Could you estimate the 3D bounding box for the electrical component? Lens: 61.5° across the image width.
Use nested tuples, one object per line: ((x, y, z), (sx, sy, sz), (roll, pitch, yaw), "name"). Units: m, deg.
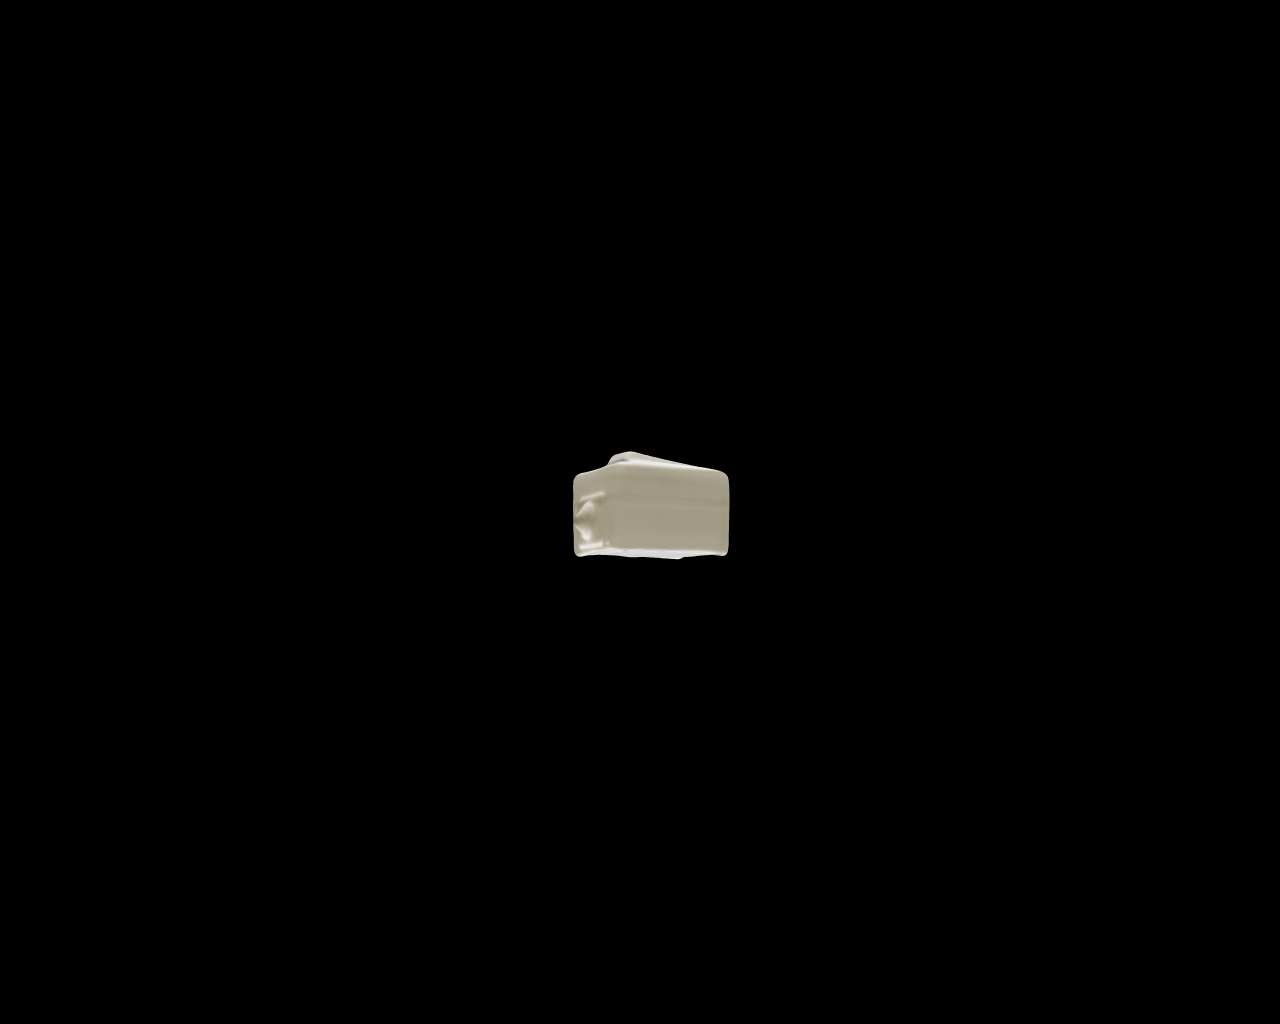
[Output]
((0.001, -0.003, 0.650), (0.096, 0.061, 0.061), (4, -7, -29), "electrical component")
